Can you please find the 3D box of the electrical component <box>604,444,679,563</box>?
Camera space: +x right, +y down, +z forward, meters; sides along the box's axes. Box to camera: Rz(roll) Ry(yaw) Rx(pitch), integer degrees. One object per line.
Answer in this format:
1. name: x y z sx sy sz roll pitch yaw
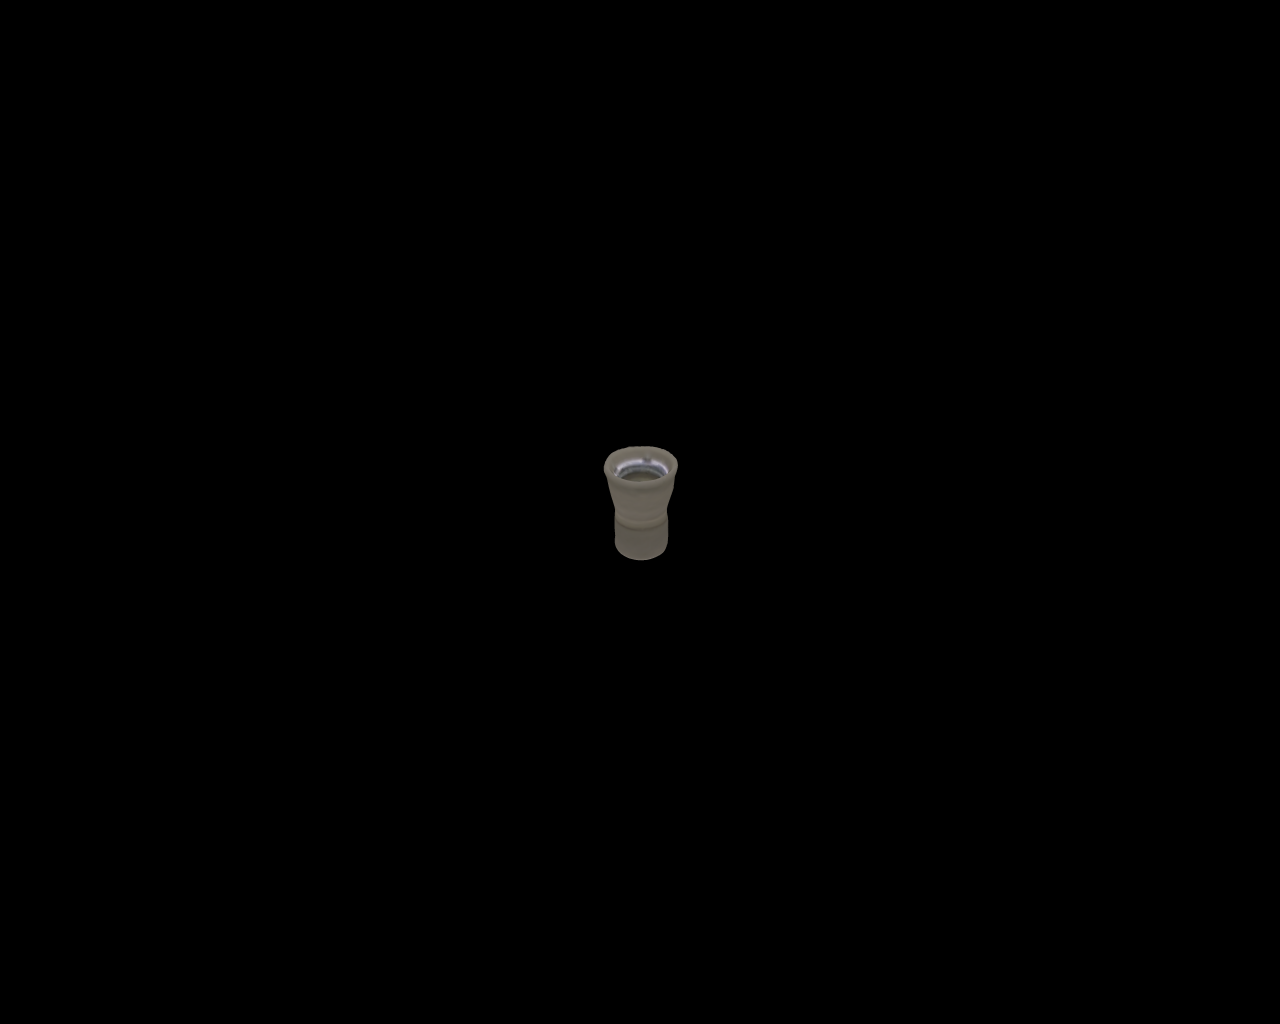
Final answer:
1. electrical component: 0.001 -0.003 0.650 0.044 0.065 0.044 0 34 0
